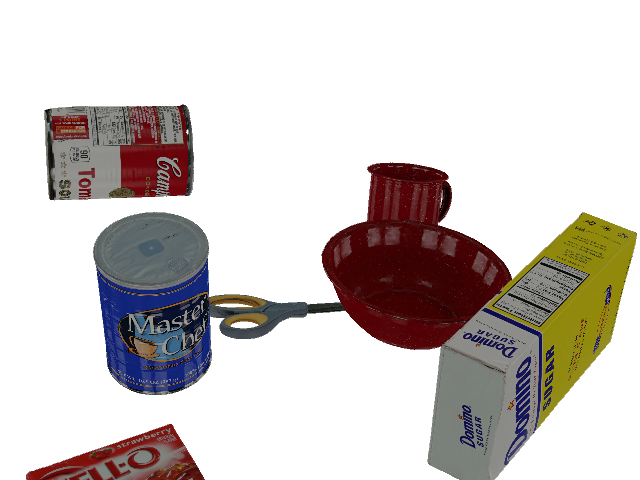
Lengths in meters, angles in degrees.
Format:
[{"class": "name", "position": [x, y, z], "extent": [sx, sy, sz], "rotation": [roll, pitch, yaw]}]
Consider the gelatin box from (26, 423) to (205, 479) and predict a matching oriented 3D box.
[{"class": "gelatin box", "position": [-0.110, 0.143, 0.589], "extent": [0.089, 0.030, 0.073], "rotation": [-16, 28, -20]}]

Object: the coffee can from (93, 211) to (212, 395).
[{"class": "coffee can", "position": [-0.154, 0.059, 0.997], "extent": [0.103, 0.140, 0.103], "rotation": [2, 39, -2]}]

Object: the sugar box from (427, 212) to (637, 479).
[{"class": "sugar box", "position": [0.131, 0.063, 0.645], "extent": [0.048, 0.093, 0.175], "rotation": [22, 39, 27]}]

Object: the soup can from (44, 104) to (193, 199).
[{"class": "soup can", "position": [-0.148, -0.064, 0.779], "extent": [0.102, 0.068, 0.069], "rotation": [-3, 1, -15]}]

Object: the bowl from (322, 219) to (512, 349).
[{"class": "bowl", "position": [0.078, 0.044, 0.907], "extent": [0.162, 0.055, 0.162], "rotation": [5, 30, -3]}]

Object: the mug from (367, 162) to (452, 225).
[{"class": "mug", "position": [0.106, -0.041, 1.237], "extent": [0.117, 0.081, 0.093], "rotation": [-9, 21, -39]}]

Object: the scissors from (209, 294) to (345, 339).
[{"class": "scissors", "position": [-0.031, 0.086, 1.196], "extent": [0.201, 0.016, 0.096], "rotation": [4, 24, -5]}]
